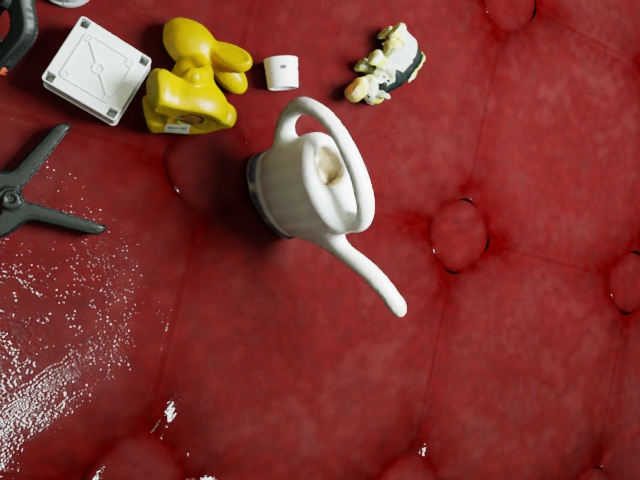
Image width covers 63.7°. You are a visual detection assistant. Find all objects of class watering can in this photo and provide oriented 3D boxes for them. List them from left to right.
[{"bbox_3d":[0.002,-0.040,0.786,0.105,0.223,0.345,-28,102,-37],"label":"watering can"}]
